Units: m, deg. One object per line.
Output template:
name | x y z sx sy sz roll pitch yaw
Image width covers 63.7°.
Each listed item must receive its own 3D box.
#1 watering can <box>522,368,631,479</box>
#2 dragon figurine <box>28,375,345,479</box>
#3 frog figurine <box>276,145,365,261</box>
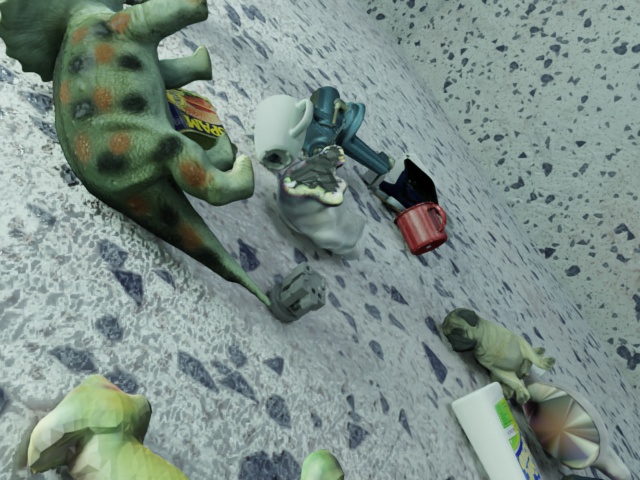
watering can | 0.449 0.316 1.004 0.222 0.103 0.354 24 23 -52
dragon figurine | -0.072 0.250 0.249 0.242 0.120 0.419 8 45 -34
frog figurine | 0.002 -0.038 0.752 0.155 0.123 0.140 80 -11 -46
